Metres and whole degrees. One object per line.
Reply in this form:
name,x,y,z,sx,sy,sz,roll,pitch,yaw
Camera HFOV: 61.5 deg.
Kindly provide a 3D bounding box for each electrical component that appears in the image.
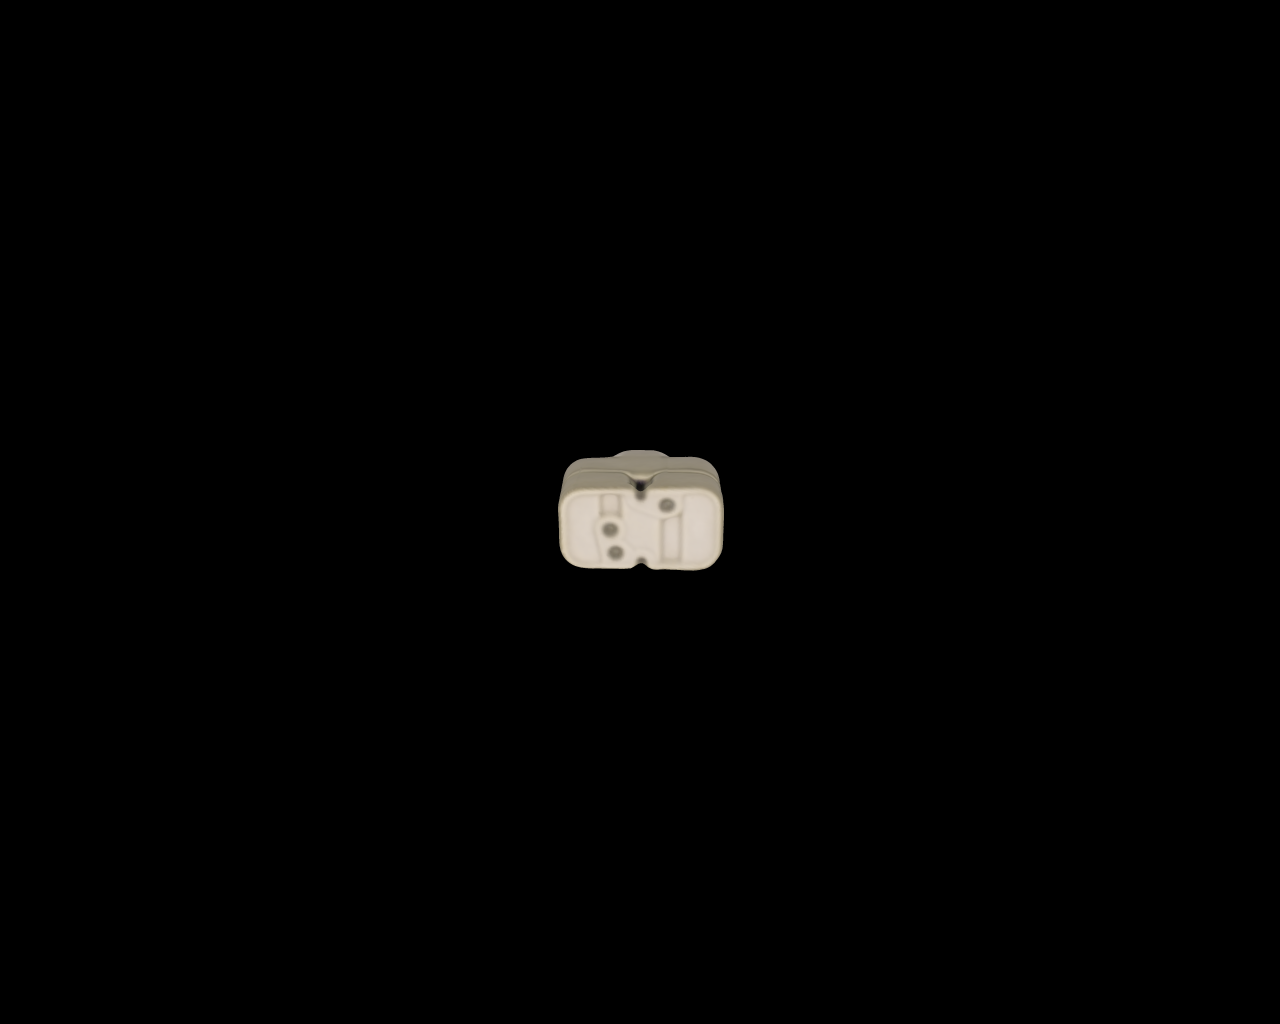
electrical component,0.001,-0.003,0.650,0.095,0.053,0.059,0,25,0
